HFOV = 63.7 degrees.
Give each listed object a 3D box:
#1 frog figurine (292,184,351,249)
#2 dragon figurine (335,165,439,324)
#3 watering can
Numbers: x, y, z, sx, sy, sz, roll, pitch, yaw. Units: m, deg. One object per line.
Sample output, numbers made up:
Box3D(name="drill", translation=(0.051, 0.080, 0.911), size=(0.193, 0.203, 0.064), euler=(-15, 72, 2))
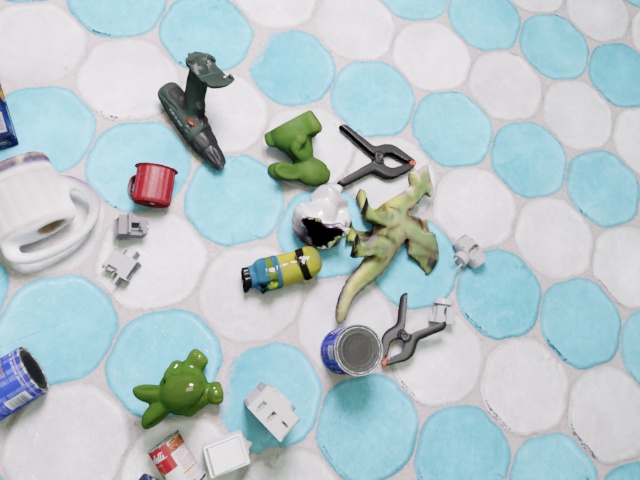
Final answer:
Box3D(name="frog figurine", translation=(0.004, -0.060, 1.199), size=(0.137, 0.120, 0.163), euler=(1, 40, -3))
Box3D(name="dragon figurine", translation=(0.179, 0.013, 1.208), size=(0.242, 0.121, 0.413), euler=(16, 81, -16))
Box3D(name="watering can", translation=(-0.632, -0.044, 1.042), size=(0.350, 0.102, 0.226), euler=(-28, 82, -17))
